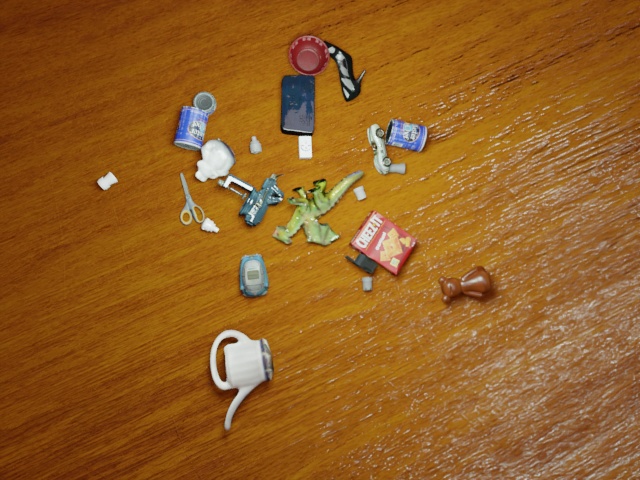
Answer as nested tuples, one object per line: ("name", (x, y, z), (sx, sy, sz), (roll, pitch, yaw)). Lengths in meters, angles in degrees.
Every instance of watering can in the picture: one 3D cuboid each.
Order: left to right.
("watering can", (-0.277, 0.496, 1.874), (0.225, 0.103, 0.349), (-9, 86, -8))

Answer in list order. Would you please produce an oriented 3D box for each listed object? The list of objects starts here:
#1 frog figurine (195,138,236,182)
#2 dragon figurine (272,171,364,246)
("frog figurine", (-0.400, -0.291, 1.915), (0.161, 0.123, 0.135), (-42, 119, -18))
("dragon figurine", (0.006, -0.100, 1.981), (0.411, 0.123, 0.240), (-18, 106, -7))
